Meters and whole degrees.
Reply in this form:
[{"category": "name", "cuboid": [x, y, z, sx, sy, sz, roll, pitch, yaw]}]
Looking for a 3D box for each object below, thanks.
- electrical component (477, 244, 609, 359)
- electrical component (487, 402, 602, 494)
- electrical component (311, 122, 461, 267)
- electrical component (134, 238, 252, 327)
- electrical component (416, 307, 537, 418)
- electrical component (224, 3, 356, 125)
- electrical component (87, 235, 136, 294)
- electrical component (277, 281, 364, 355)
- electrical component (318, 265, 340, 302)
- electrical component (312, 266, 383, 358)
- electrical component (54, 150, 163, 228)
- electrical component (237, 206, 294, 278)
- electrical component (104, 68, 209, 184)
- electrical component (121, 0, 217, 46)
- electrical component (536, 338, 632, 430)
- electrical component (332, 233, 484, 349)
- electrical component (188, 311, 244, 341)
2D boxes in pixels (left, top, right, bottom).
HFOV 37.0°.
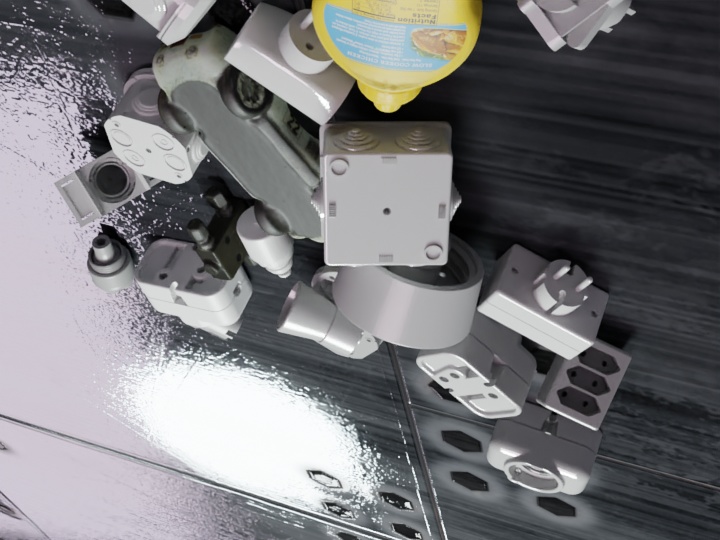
[{"category": "electrical component", "cuboid": [0.143, 0.017, 0.791, 0.083, 0.047, 0.075, 28, 150, -6]}, {"category": "electrical component", "cuboid": [0.169, 0.167, 1.000, 0.095, 0.059, 0.053, 18, 150, 11]}, {"category": "electrical component", "cuboid": [0.017, -0.050, 0.720, 0.100, 0.048, 0.099, 0, 120, -1]}, {"category": "electrical component", "cuboid": [-0.152, 0.014, 0.998, 0.095, 0.053, 0.059, 11, 147, 23]}, {"category": "electrical component", "cuboid": [0.100, 0.073, 0.901, 0.095, 0.059, 0.054, 41, 147, -26]}, {"category": "electrical component", "cuboid": [-0.036, -0.138, 0.681, 0.077, 0.043, 0.079, 33, 149, -14]}, {"category": "electrical component", "cuboid": [-0.243, -0.009, 1.039, 0.043, 0.043, 0.062, 16, 148, 14]}, {"category": "electrical component", "cuboid": [-0.029, 0.042, 0.867, 0.065, 0.044, 0.044, 25, 151, -11]}, {"category": "electrical component", "cuboid": [0.000, 0.000, 0.870, 0.055, 0.047, 0.055, 18, 150, 11]}, {"category": "electrical component", "cuboid": [-0.010, 0.036, 0.930, 0.080, 0.051, 0.080, 18, 150, 11]}, {"category": "electrical component", "cuboid": [-0.204, -0.073, 0.879, 0.042, 0.081, 0.064, 61, 168, -11]}, {"category": "electrical component", "cuboid": [-0.074, -0.021, 0.899, 0.040, 0.040, 0.078, 10, 148, 24]}, {"category": "electrical component", "cuboid": [-0.147, -0.107, 0.804, 0.080, 0.051, 0.080, 18, 150, 11]}, {"category": "electrical component", "cuboid": [-0.105, -0.177, 0.635, 0.051, 0.080, 0.080, 39, 148, -13]}, {"category": "electrical component", "cuboid": [0.176, 0.086, 0.868, 0.047, 0.065, 0.077, 25, 179, -1]}, {"category": "electrical component", "cuboid": [0.039, 0.001, 0.789, 0.108, 0.108, 0.060, 21, 120, 7]}, {"category": "electrical component", "cuboid": [-0.142, 0.044, 1.055, 0.046, 0.040, 0.040, 30, 150, -21]}]
